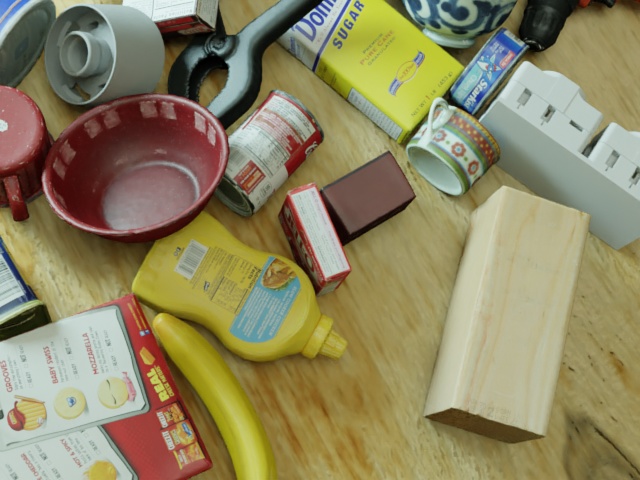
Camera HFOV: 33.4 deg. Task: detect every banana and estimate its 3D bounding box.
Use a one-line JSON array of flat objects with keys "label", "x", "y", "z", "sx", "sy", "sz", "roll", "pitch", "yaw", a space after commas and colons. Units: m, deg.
[{"label": "banana", "x": -0.082, "y": 0.148, "z": 0.915, "sx": 0.037, "sy": 0.069, "sz": 0.198, "roll": -28, "pitch": 83, "yaw": 14}]

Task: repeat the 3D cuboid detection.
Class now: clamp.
[{"label": "clamp", "x": -0.077, "y": -0.179, "z": 0.994, "sx": 0.165, "sy": 0.036, "sz": 0.210, "roll": 9, "pitch": 76, "yaw": 24}]

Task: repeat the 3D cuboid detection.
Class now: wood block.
[{"label": "wood block", "x": 0.169, "y": 0.070, "z": 0.966, "sx": 0.090, "sy": 0.091, "sz": 0.206, "roll": 18, "pitch": 72, "yaw": -6}]

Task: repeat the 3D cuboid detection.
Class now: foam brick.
[{"label": "foam brick", "x": 0.041, "y": -0.037, "z": 0.993, "sx": 0.078, "sy": 0.053, "sz": 0.051, "roll": -30, "pitch": 82, "yaw": -15}]

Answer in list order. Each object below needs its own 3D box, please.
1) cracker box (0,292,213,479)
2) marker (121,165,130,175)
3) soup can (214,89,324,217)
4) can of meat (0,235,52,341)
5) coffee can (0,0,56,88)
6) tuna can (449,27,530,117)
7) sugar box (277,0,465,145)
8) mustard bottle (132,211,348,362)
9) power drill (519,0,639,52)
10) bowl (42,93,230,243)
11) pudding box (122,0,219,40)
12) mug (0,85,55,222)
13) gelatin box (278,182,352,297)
[{"label": "cracker box", "x": -0.218, "y": 0.157, "z": 0.861, "sx": 0.213, "sy": 0.072, "sz": 0.164, "roll": -21, "pitch": 78, "yaw": -30}, {"label": "marker", "x": -0.179, "y": -0.062, "z": 0.979, "sx": 0.020, "sy": 0.020, "sz": 0.121, "roll": -35, "pitch": 83, "yaw": -17}, {"label": "soup can", "x": -0.054, "y": -0.079, "z": 0.980, "sx": 0.068, "sy": 0.068, "sz": 0.102, "roll": 41, "pitch": 73, "yaw": 3}, {"label": "can of meat", "x": -0.271, "y": 0.042, "z": 0.892, "sx": 0.057, "sy": 0.102, "sz": 0.084, "roll": -30, "pitch": 80, "yaw": -16}, {"label": "coffee can", "x": -0.323, "y": -0.207, "z": 0.949, "sx": 0.140, "sy": 0.103, "sz": 0.102, "roll": 33, "pitch": 72, "yaw": 0}, {"label": "tuna can", "x": 0.162, "y": -0.162, "z": 1.030, "sx": 0.034, "sy": 0.086, "sz": 0.086, "roll": 39, "pitch": 72, "yaw": 4}, {"label": "sugar box", "x": 0.043, "y": -0.186, "z": 1.037, "sx": 0.176, "sy": 0.048, "sz": 0.093, "roll": 40, "pitch": 73, "yaw": 1}, {"label": "mustard bottle", "x": -0.063, "y": 0.053, "z": 0.947, "sx": 0.191, "sy": 0.058, "sz": 0.096, "roll": 29, "pitch": 70, "yaw": -1}, {"label": "power drill", "x": 0.308, "y": -0.241, "z": 1.091, "sx": 0.187, "sy": 0.057, "sz": 0.184, "roll": 25, "pitch": 72, "yaw": -2}, {"label": "bowl", "x": -0.153, "y": -0.052, "z": 0.922, "sx": 0.162, "sy": 0.055, "sz": 0.162, "roll": -4, "pitch": 52, "yaw": 5}, {"label": "pudding box", "x": -0.137, "y": -0.246, "z": 1.003, "sx": 0.090, "sy": 0.039, "sz": 0.113, "roll": -3, "pitch": 74, "yaw": 27}, {"label": "mug", "x": -0.276, "y": -0.073, "z": 0.932, "sx": 0.093, "sy": 0.081, "sz": 0.117, "roll": -12, "pitch": 77, "yaw": -13}, {"label": "gelatin box", "x": -0.006, "y": 0.001, "z": 0.963, "sx": 0.030, "sy": 0.073, "sz": 0.089, "roll": -21, "pitch": 80, "yaw": -14}]
